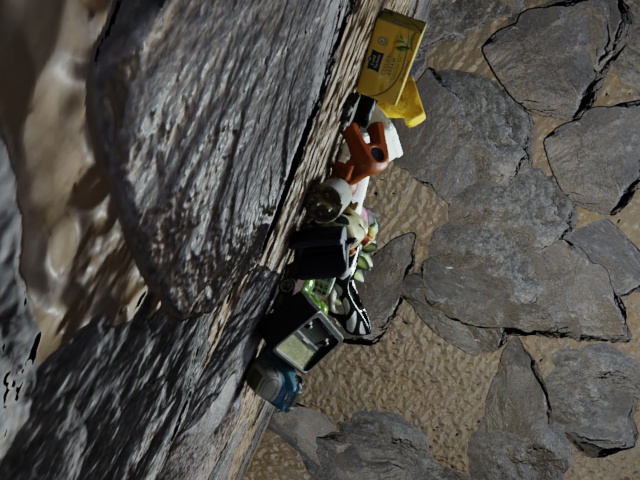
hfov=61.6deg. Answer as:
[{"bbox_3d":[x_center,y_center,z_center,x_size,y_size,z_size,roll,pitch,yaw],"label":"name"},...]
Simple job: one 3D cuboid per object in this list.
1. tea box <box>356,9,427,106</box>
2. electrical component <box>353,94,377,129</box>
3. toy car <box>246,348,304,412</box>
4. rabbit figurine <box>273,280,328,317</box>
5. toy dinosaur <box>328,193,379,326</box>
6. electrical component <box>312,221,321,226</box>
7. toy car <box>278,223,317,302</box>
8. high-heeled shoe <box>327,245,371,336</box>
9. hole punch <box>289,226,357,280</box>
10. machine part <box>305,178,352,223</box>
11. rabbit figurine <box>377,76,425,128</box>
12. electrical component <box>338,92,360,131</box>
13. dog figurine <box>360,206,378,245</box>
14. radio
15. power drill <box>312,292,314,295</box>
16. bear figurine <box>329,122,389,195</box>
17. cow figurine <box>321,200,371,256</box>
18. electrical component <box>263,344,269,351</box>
[{"bbox_3d":[0.147,-0.380,1.126,0.169,0.098,0.068,105,7,-46],"label":"tea box"},{"bbox_3d":[0.099,-0.301,1.251,0.119,0.048,0.075,59,53,-82],"label":"electrical component"},{"bbox_3d":[-0.117,0.321,1.237,0.103,0.162,0.109,16,108,-41],"label":"toy car"},{"bbox_3d":[-0.057,0.143,1.303,0.159,0.121,0.170,-40,134,-66],"label":"rabbit figurine"},{"bbox_3d":[0.089,0.054,1.865,0.105,0.199,0.471,53,57,-81],"label":"toy dinosaur"},{"bbox_3d":[-0.003,-0.004,1.387,0.134,0.058,0.114,-48,161,-77],"label":"electrical component"},{"bbox_3d":[-0.046,0.057,1.184,0.089,0.053,0.202,79,30,-64],"label":"toy car"},{"bbox_3d":[0.106,0.139,1.446,0.086,0.145,0.248,-56,167,-72],"label":"high-heeled shoe"},{"bbox_3d":[0.000,0.009,1.080,0.116,0.142,0.092,-86,164,-50],"label":"hole punch"},{"bbox_3d":[0.020,-0.087,1.122,0.243,0.079,0.079,-54,165,-74],"label":"machine part"},{"bbox_3d":[0.190,-0.367,1.475,0.162,0.173,0.122,64,19,-13],"label":"rabbit figurine"},{"bbox_3d":[0.062,-0.269,1.116,0.094,0.021,0.063,-65,175,-45],"label":"electrical component"},{"bbox_3d":[0.106,-0.092,1.606,0.109,0.191,0.219,55,-36,39],"label":"dog figurine"},{"bbox_3d":[-0.036,0.206,1.181,0.131,0.073,0.229,-39,150,-4],"label":"radio"},{"bbox_3d":[-0.017,0.094,1.629,0.232,0.086,0.207,109,-3,-59],"label":"power drill"},{"bbox_3d":[0.072,-0.175,1.255,0.196,0.120,0.132,-31,-106,54],"label":"bear figurine"},{"bbox_3d":[0.059,-0.030,1.257,0.085,0.127,0.195,-33,170,22],"label":"cow figurine"},{"bbox_3d":[-0.126,0.275,1.364,0.102,0.045,0.078,-66,-156,6],"label":"electrical component"}]
